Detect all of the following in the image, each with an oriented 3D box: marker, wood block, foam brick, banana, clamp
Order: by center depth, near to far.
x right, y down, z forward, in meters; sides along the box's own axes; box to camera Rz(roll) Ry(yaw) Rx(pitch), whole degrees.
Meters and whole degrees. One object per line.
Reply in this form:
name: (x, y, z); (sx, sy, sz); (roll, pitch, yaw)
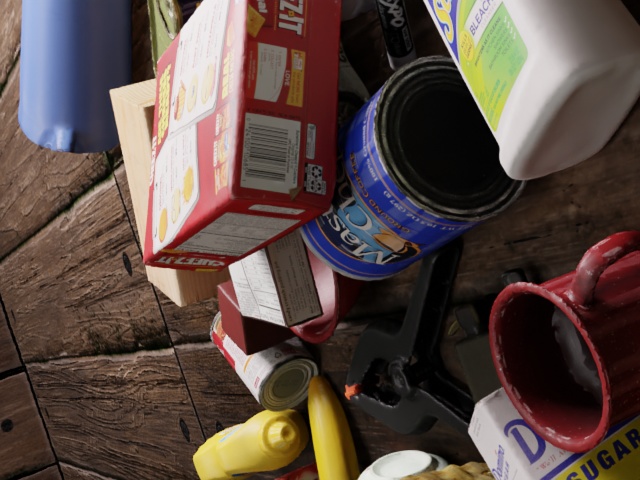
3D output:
marker: (0.043, -0.150, 0.663); (0.020, 0.020, 0.121); (53, 172, 33)
clamp: (0.080, 0.107, 0.802); (0.164, 0.036, 0.210); (66, 151, 11)
foam brick: (-0.049, 0.062, 0.983); (0.051, 0.078, 0.053); (39, 141, 47)
banana: (0.015, 0.228, 0.995); (0.070, 0.037, 0.198); (-166, 68, -68)
wood block: (-0.133, -0.052, 1.059); (0.090, 0.090, 0.206); (30, 133, 54)

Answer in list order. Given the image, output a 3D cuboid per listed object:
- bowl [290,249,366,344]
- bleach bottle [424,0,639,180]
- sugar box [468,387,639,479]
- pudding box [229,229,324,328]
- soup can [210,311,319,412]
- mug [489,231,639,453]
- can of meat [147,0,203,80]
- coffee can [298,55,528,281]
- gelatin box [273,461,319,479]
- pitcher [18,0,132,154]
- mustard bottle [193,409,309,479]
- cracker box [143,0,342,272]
bowl: (-0.006, 0.001, 0.878); (0.162, 0.055, 0.162); (45, 145, 44)
bleach bottle: (0.081, -0.161, 0.581); (0.251, 0.068, 0.103); (63, 160, 24)
sugar box: (0.163, 0.148, 0.572); (0.048, 0.093, 0.176); (95, 152, -51)
pudding box: (-0.044, 0.010, 0.849); (0.090, 0.039, 0.113); (5, 113, 62)
soup can: (-0.054, 0.110, 1.039); (0.102, 0.068, 0.068); (46, 146, 42)
mug: (0.150, 0.045, 0.559); (0.093, 0.081, 0.117); (44, 144, 45)
can of meat: (-0.094, -0.175, 0.899); (0.057, 0.083, 0.102); (45, 145, 44)
coffee can: (0.053, -0.040, 0.672); (0.103, 0.102, 0.140); (67, 155, 7)
gelatin box: (-0.009, 0.269, 1.056); (0.089, 0.073, 0.030); (67, 155, 9)
pitcher: (-0.268, -0.230, 1.186); (0.149, 0.144, 0.243); (42, 141, 26)
mustard bottle: (-0.063, 0.210, 1.095); (0.058, 0.096, 0.192); (68, 155, 9)
cracker box: (-0.057, -0.077, 0.721); (0.214, 0.072, 0.164); (153, 122, -64)
